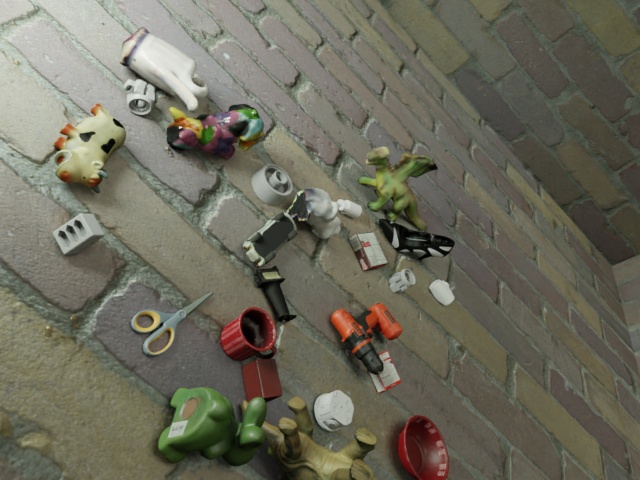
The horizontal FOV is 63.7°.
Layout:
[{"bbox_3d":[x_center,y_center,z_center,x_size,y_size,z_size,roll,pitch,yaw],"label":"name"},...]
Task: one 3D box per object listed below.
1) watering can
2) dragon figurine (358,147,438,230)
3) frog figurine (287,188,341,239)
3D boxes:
[{"bbox_3d":[-0.367,-0.404,1.228,0.222,0.103,0.354,29,17,-23],"label":"watering can"},{"bbox_3d":[0.288,-0.182,1.712,0.407,0.239,0.125,26,40,-30],"label":"dragon figurine"},{"bbox_3d":[0.004,-0.070,1.395,0.158,0.136,0.125,21,64,-35],"label":"frog figurine"}]
